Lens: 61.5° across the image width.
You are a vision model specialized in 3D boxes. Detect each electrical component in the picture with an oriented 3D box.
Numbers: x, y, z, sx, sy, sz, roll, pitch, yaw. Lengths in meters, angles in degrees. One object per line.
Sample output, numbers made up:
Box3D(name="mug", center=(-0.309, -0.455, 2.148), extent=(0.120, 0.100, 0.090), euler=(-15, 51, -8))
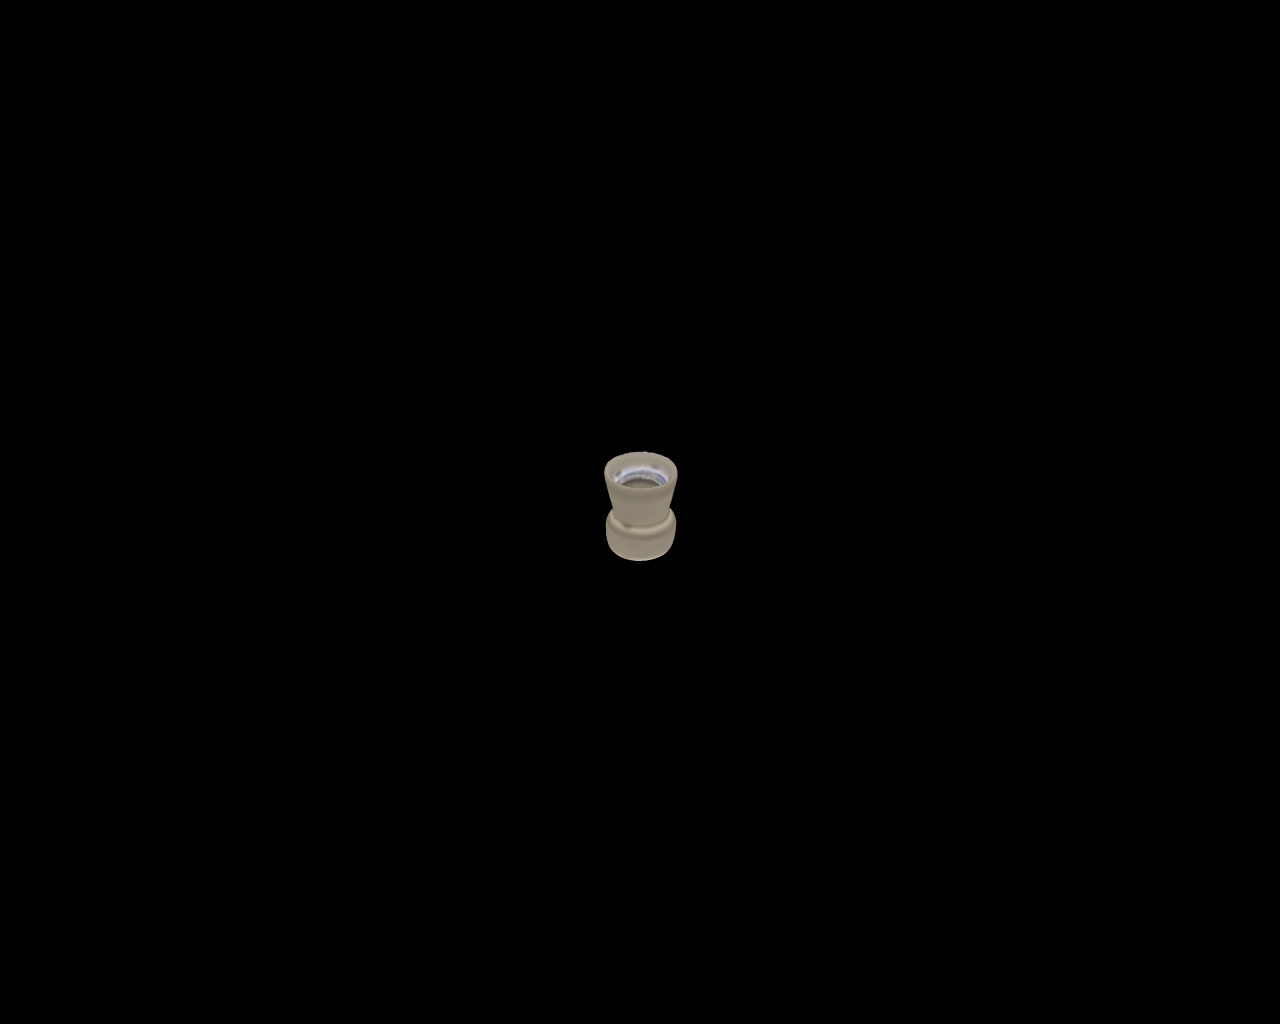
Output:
Box3D(name="electrical component", center=(0.001, -0.003, 0.650), extent=(0.045, 0.055, 0.045), euler=(0, 33, 0))
